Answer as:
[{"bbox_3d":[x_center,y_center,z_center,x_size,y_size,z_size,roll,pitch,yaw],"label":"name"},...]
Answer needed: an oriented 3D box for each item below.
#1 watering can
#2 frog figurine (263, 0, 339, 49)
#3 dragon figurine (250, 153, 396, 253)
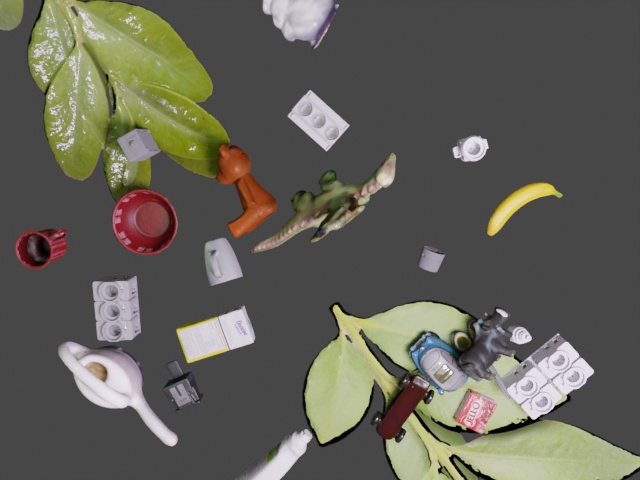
[{"bbox_3d":[-0.473,0.357,1.233,0.347,0.223,0.105,40,81,-3],"label":"watering can"},{"bbox_3d":[-0.050,-0.517,1.151,0.159,0.125,0.135,26,119,-13],"label":"frog figurine"},{"bbox_3d":[0.003,-0.058,1.148,0.409,0.245,0.121,-37,101,5],"label":"dragon figurine"}]
